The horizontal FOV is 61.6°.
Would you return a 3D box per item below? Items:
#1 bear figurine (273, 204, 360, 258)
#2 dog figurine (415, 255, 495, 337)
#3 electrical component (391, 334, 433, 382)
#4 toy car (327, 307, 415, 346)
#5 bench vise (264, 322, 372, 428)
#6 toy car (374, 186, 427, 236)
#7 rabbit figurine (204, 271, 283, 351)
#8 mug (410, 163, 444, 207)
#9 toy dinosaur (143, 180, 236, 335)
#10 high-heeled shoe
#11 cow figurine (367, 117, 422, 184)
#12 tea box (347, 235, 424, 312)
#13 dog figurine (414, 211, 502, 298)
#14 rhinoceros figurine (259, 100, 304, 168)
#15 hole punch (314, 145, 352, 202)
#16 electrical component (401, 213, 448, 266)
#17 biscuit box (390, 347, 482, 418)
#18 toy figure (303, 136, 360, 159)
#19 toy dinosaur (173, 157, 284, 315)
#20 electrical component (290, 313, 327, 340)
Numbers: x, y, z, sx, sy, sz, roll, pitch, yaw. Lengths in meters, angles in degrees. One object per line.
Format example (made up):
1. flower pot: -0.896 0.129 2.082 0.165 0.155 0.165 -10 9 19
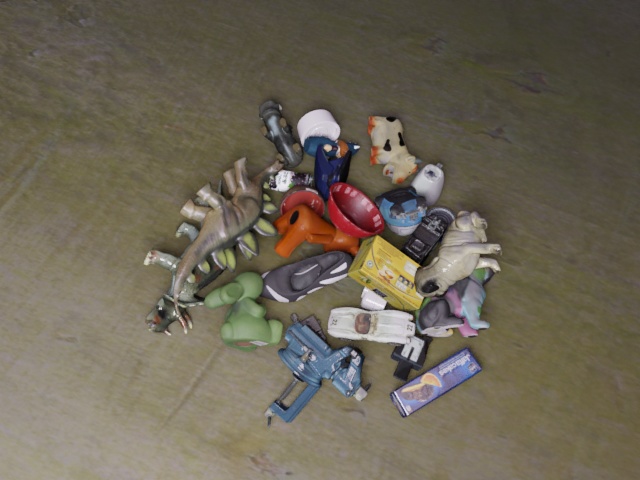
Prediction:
1. bear figurine: 0.000 -0.006 1.294 0.195 0.132 0.120 27 34 -34
2. dog figurine: 0.315 0.113 1.255 0.192 0.108 0.219 2 62 2
3. electrical component: 0.201 0.264 1.213 0.075 0.047 0.119 21 68 8
4. toy car: 0.115 0.193 1.214 0.202 0.056 0.073 1 64 22
5. bench vise: -0.020 0.305 1.158 0.224 0.129 0.240 40 92 4
6. toy car: 0.205 -0.064 1.320 0.109 0.102 0.162 -19 24 -10
7. rabbit figurine: -0.176 0.148 1.191 0.159 0.121 0.170 21 56 -39
8. mug: 0.282 -0.150 1.362 0.081 0.107 0.109 38 73 12
9. toy dinosaur: -0.274 0.034 1.266 0.192 0.131 0.405 36 62 -5
10. high-heeled shoe: -0.049 0.078 1.232 0.249 0.145 0.086 -9 67 -8
11. cow figurine: 0.193 -0.235 1.411 0.127 0.085 0.195 -5 66 3
12. tea box: 0.158 0.078 1.209 0.169 0.068 0.098 36 64 -13
13. dog figurine: 0.281 0.028 1.188 0.191 0.121 0.172 -20 42 2
14. rhinoceros figurine: -0.101 -0.281 1.407 0.073 0.112 0.190 -31 83 15
15. hole punch: 0.021 -0.163 1.350 0.092 0.142 0.116 16 53 3
16. electrical component: 0.240 0.012 1.275 0.058 0.134 0.115 39 73 15
17. biscuit box: 0.256 0.314 1.187 0.203 0.059 0.063 -27 70 -13
18. toy figure: 0.033 -0.239 1.408 0.154 0.057 0.064 3 40 -27
19. toy dinosaur: -0.208 -0.038 1.213 0.198 0.105 0.471 46 53 -7
20. electrical component: -0.028 0.204 1.246 0.063 0.021 0.094 -29 70 -13
